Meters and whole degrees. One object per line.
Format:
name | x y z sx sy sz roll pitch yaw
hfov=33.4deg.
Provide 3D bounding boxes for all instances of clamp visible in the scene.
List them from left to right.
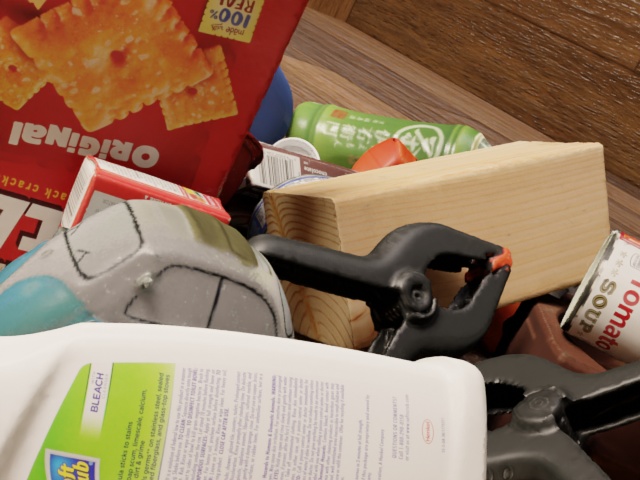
clamp | 0.042 0.045 0.574 0.171 0.120 0.039 -10 -6 -33
clamp | 0.124 0.089 0.535 0.210 0.036 0.164 4 37 47

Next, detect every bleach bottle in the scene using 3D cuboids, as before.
bleach bottle | -0.058 0.069 0.381 0.250 0.102 0.068 16 -25 -26

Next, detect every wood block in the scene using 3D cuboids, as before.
wood block | 0.079 -0.003 0.682 0.205 0.091 0.090 -13 12 -29

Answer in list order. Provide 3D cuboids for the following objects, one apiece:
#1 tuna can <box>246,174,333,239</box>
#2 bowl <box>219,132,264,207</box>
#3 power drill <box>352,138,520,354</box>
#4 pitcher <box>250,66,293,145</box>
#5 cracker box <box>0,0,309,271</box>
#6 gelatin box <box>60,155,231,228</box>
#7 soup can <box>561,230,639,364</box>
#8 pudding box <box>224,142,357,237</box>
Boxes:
tuna can | -0.005 0.001 0.723 0.086 0.086 0.034 19 18 -25
bowl | -0.118 -0.042 0.661 0.162 0.055 0.162 8 -13 2
power drill | 0.082 -0.011 0.840 0.184 0.057 0.188 50 8 -30
pitcher | -0.098 -0.127 0.874 0.145 0.149 0.242 39 0 15
cracker box | -0.120 -0.073 0.532 0.164 0.214 0.072 17 19 -29
gelatin box | -0.096 0.012 0.526 0.073 0.089 0.030 19 16 -28
soup can | 0.199 0.046 0.610 0.102 0.068 0.068 28 15 11
pudding box | -0.036 -0.031 0.780 0.113 0.090 0.039 15 63 -40
